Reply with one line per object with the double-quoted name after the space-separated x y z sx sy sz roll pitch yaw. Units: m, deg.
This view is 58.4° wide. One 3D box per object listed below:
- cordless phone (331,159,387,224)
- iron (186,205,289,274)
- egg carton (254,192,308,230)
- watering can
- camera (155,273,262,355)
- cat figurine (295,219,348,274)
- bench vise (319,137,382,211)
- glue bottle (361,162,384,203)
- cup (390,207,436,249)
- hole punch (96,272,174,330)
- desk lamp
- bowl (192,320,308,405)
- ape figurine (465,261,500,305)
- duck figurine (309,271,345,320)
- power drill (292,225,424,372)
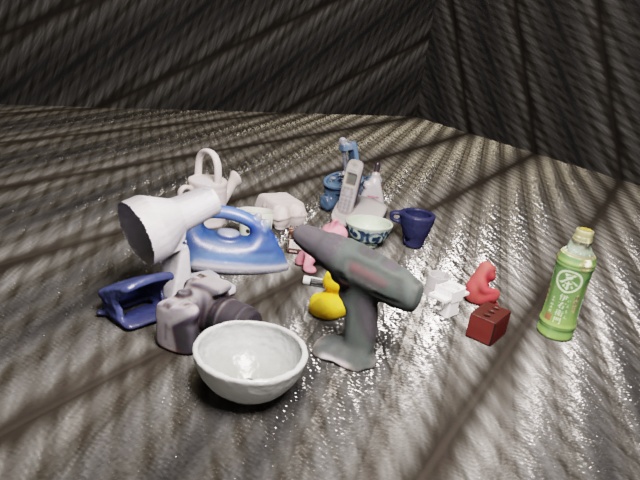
0.113 -0.116 1.541 0.147 0.185 0.094 19 24 28 "cordless phone"
-0.189 -0.011 1.227 0.258 0.141 0.118 5 21 -7 "iron"
-0.108 -0.080 1.536 0.107 0.069 0.149 -7 25 -33 "egg carton"
-0.280 -0.137 1.451 0.100 0.194 0.173 15 22 20 "watering can"
-0.175 0.122 0.941 0.136 0.101 0.143 17 23 24 "camera"
0.012 0.005 1.287 0.128 0.118 0.067 -8 26 -35 "cat figurine"
0.093 -0.200 1.704 0.121 0.220 0.208 21 25 33 "bench vise"
0.150 -0.136 1.623 0.078 0.173 0.037 5 21 -6 "glue bottle"
0.233 -0.029 1.482 0.117 0.095 0.091 8 21 1 "cup"
-0.319 0.090 0.989 0.100 0.091 0.109 22 25 33 "hole punch"
-0.258 0.010 1.047 0.204 0.213 0.117 -13 29 -43 "desk lamp"
-0.102 0.187 0.833 0.167 0.075 0.167 7 21 -2 "bowl"
0.348 0.090 1.216 0.076 0.092 0.078 8 21 2 "ape figurine"
0.022 0.097 1.094 0.077 0.086 0.105 17 23 24 "duck figurine"
0.047 0.097 0.930 0.229 0.208 0.076 16 22 21 "power drill"
